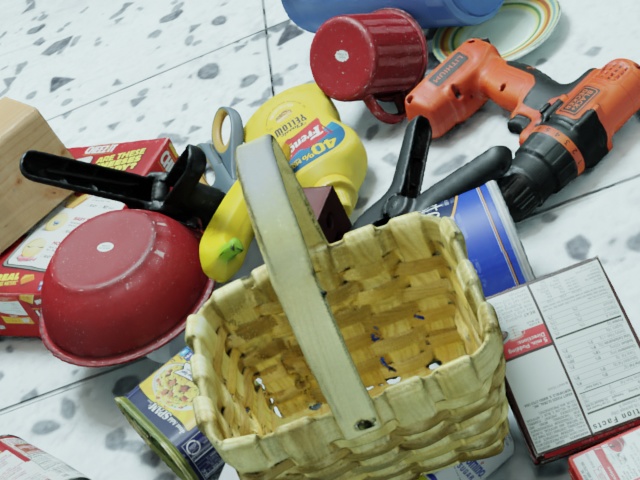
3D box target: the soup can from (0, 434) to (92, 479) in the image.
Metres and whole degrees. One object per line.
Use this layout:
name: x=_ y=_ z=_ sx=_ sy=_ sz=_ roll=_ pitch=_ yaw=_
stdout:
soup can: x=-0.216 y=0.194 z=0.800 sx=0.102 sy=0.068 sz=0.068 roll=15 pitch=54 yaw=42

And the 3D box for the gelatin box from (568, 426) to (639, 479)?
gelatin box: x=0.201 y=0.145 z=0.625 sx=0.089 sy=0.030 sz=0.073 roll=-25 pitch=38 yaw=4

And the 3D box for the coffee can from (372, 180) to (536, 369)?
coffee can: x=0.080 y=0.030 z=0.777 sx=0.140 sy=0.102 sz=0.103 roll=-22 pitch=37 yaw=9

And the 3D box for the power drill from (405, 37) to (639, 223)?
power drill: x=0.162 y=-0.101 z=0.921 sx=0.184 sy=0.057 sz=0.188 roll=-42 pitch=41 yaw=-17

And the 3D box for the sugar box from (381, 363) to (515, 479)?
sugar box: x=0.034 y=0.159 z=0.702 sx=0.176 sy=0.048 sz=0.093 roll=-35 pitch=37 yaw=-15

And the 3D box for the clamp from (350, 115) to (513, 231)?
clamp: x=0.079 y=-0.022 z=0.857 sx=0.120 sy=0.039 sz=0.171 roll=15 pitch=74 yaw=56

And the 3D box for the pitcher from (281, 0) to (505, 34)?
pitcher: x=0.083 y=-0.281 z=1.109 sx=0.243 sy=0.144 sz=0.149 roll=15 pitch=68 yaw=47

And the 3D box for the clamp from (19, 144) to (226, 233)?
clamp: x=-0.148 y=-0.041 z=0.926 sx=0.165 sy=0.210 sz=0.036 roll=3 pitch=77 yaw=14

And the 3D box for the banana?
banana: x=-0.062 y=-0.017 z=0.878 sx=0.070 sy=0.037 sz=0.197 roll=-36 pitch=18 yaw=25

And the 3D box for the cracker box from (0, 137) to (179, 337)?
cracker box: x=-0.241 y=-0.002 z=1.045 sx=0.164 sy=0.072 sz=0.213 roll=-2 pitch=43 yaw=29

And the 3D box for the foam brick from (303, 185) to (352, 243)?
foam brick: x=-0.006 y=0.001 z=0.886 sx=0.051 sy=0.078 sz=0.053 roll=-3 pitch=45 yaw=27

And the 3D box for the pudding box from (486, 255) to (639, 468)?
pudding box: x=0.160 y=0.077 z=0.686 sx=0.090 sy=0.039 sz=0.113 roll=-20 pitch=67 yaw=3

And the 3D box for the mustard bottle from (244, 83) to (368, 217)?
mustard bottle: x=-0.008 y=-0.073 z=0.990 sx=0.096 sy=0.058 sz=0.192 roll=-31 pitch=37 yaw=2

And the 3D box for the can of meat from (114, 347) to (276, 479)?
can of meat: x=-0.093 y=0.129 z=0.808 sx=0.083 sy=0.057 sz=0.102 roll=-40 pitch=39 yaw=-18

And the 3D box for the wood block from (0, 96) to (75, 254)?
wood block: x=-0.336 y=-0.033 z=1.005 sx=0.206 sy=0.090 sz=0.091 roll=-44 pitch=35 yaw=-18

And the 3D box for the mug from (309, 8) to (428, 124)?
mug: x=0.048 y=-0.165 z=1.025 sx=0.093 sy=0.117 sz=0.081 roll=-26 pitch=-7 yaw=40

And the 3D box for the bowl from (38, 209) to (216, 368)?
bowl: x=-0.167 y=0.025 z=0.876 sx=0.162 sy=0.055 sz=0.162 roll=-12 pitch=42 yaw=11

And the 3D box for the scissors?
scissors: x=-0.076 y=-0.064 z=1.018 sx=0.202 sy=0.016 sz=0.096 roll=40 pitch=115 yaw=53
